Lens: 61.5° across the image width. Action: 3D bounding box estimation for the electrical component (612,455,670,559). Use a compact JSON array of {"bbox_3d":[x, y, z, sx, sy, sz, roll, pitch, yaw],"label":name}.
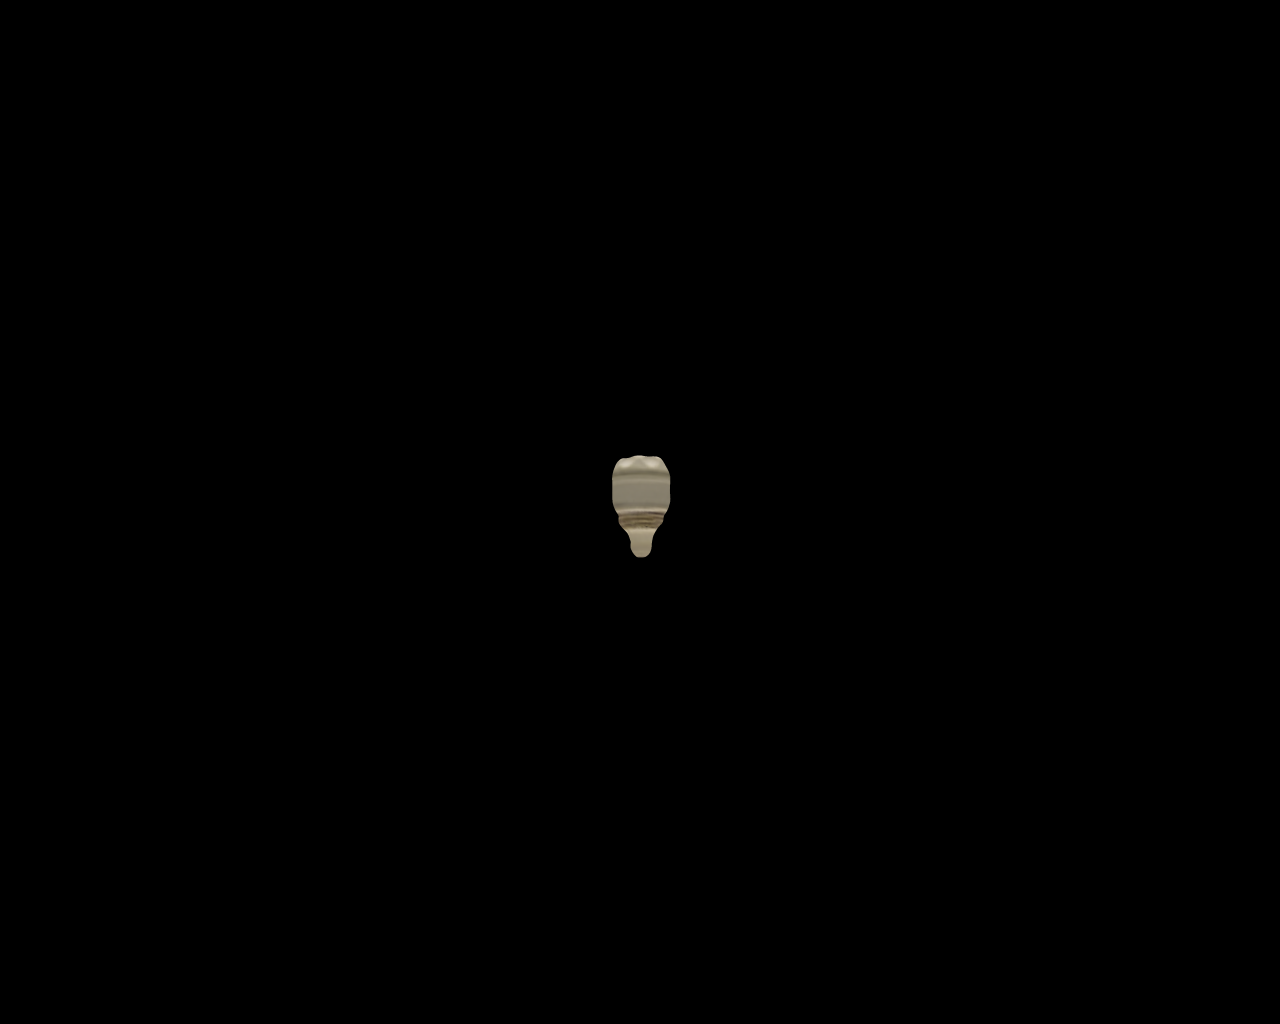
[{"bbox_3d":[0.001,-0.003,0.650,0.035,0.061,0.035,0,-4,0],"label":"electrical component"}]
